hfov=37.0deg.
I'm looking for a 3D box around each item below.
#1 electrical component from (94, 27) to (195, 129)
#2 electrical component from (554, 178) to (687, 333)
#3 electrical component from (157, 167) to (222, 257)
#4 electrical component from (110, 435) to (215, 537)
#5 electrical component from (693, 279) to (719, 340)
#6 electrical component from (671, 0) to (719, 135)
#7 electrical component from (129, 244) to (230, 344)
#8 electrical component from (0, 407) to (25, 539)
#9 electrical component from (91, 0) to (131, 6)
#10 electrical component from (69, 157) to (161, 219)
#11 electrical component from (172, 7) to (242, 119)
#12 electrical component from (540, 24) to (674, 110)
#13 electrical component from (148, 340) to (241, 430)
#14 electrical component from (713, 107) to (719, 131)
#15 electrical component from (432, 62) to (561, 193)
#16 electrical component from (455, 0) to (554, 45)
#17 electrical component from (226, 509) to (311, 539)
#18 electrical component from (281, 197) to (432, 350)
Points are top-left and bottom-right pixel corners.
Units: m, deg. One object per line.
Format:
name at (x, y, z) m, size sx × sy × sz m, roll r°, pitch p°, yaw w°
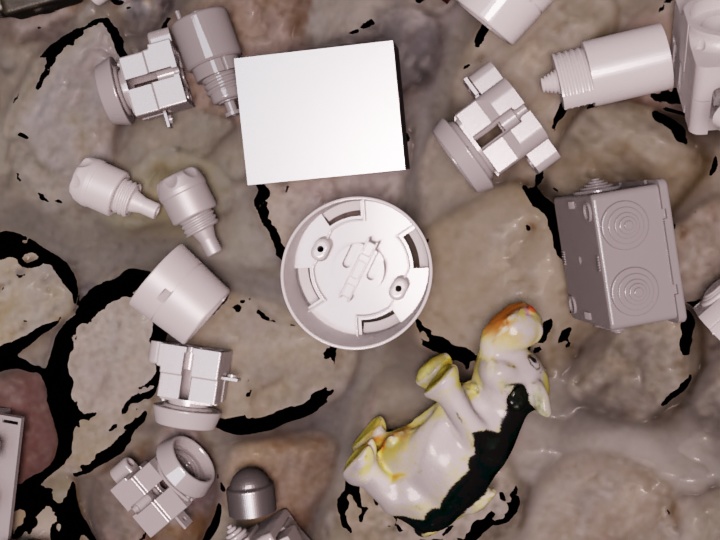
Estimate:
electrical component at (-0.149, -0.127, 0.740) m, size 0.055 × 0.048 × 0.066 m, roll -16°, pitch 93°, yaw 1°
electrical component at (0.163, -0.010, 0.686) m, size 0.048 × 0.100 × 0.099 m, roll -10°, pitch 94°, yaw -5°
electrical component at (-0.115, -0.039, 0.748) m, size 0.035 × 0.035 × 0.061 m, roll -26°, pitch 94°, yaw 8°
electrical component at (-0.137, 0.150, 0.762) m, size 0.055 × 0.048 × 0.066 m, roll -41°, pitch 89°, yaw 16°
electrical component at (0.257, 0.034, 0.687) m, size 0.080 × 0.080 × 0.051 m, roll 45°, pitch 104°, yaw 1°
electrical component at (0.224, -0.133, 0.663) m, size 0.050 × 0.089 × 0.055 m, roll -2°, pitch 131°, yaw 7°
electrical component at (-0.123, 0.018, 0.745) m, size 0.047 × 0.055 × 0.055 m, roll 41°, pitch 98°, yaw -2°
electrical component at (-0.292, 0.161, 0.772) m, size 0.079 × 0.063 × 0.121 m, roll 9°, pitch 96°, yaw 6°
electrical component at (-0.159, -0.204, 0.735) m, size 0.062 × 0.048 × 0.048 m, roll -28°, pitch 91°, yaw 15°
electrical component at (-0.170, -0.053, 0.754) m, size 0.061 × 0.035 × 0.035 m, roll 24°, pitch 97°, yaw 1°
electrical component at (-0.099, -0.142, 0.734) m, size 0.040 × 0.040 × 0.078 m, roll -20°, pitch 92°, yaw 8°
electrical component at (0.159, -0.130, 0.702) m, size 0.081 × 0.043 × 0.043 m, roll -12°, pitch 93°, yaw 8°
electrical component at (-0.118, 0.081, 0.754) m, size 0.066 × 0.048 × 0.055 m, roll 8°, pitch 88°, yaw 6°
electrical component at (0.296, -0.077, 0.632) m, size 0.186 × 0.060 × 0.105 m, roll 31°, pitch 101°, yaw -40°
electrical component at (0.085, -0.088, 0.708) m, size 0.057 × 0.058 × 0.078 m, roll -37°, pitch 90°, yaw 6°
electrical component at (0.095, -0.180, 0.701) m, size 0.055 × 0.055 × 0.047 m, roll 39°, pitch 102°, yaw 2°
electrical component at (-0.057, 0.212, 0.749) m, size 0.061 × 0.062 × 0.096 m, roll -35°, pitch 90°, yaw 9°
electrical component at (0.000, 0.000, 0.722) m, size 0.099 × 0.064 × 0.099 m, roll 1°, pitch 95°, yaw 7°
